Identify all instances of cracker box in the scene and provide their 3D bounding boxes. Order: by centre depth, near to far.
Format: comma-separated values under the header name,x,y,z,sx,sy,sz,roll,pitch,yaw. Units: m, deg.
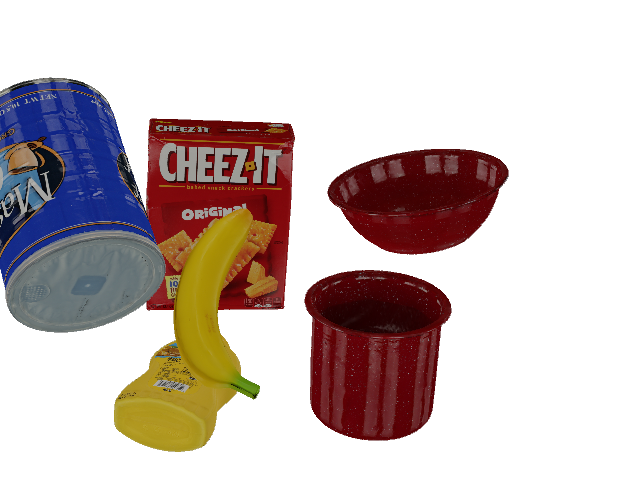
name,x,y,z,sx,sy,sz,roll,pitch,yaw
cracker box,-0.117,-0.026,1.226,0.164,0.214,0.072,1,21,-8

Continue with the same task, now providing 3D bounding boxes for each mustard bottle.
name,x,y,z,sx,sy,sz,roll,pitch,yaw
mustard bottle,-0.134,0.144,1.103,0.096,0.058,0.191,9,22,10

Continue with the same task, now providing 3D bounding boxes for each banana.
name,x,y,z,sx,sy,sz,roll,pitch,yaw
banana,-0.090,0.051,0.912,0.069,0.198,0.037,6,-38,-14

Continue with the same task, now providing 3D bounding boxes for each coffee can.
name,x,y,z,sx,sy,sz,roll,pitch,yaw
coffee can,-0.173,-0.024,0.719,0.102,0.140,0.103,-17,-32,-11

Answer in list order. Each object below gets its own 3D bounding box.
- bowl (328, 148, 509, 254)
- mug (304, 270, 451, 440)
name,x,y,z,sx,sy,sz,roll,pitch,yaw
bowl,0.090,-0.031,0.959,0.162,0.055,0.162,-9,22,3
mug,0.039,0.070,0.701,0.093,0.081,0.117,10,25,17
